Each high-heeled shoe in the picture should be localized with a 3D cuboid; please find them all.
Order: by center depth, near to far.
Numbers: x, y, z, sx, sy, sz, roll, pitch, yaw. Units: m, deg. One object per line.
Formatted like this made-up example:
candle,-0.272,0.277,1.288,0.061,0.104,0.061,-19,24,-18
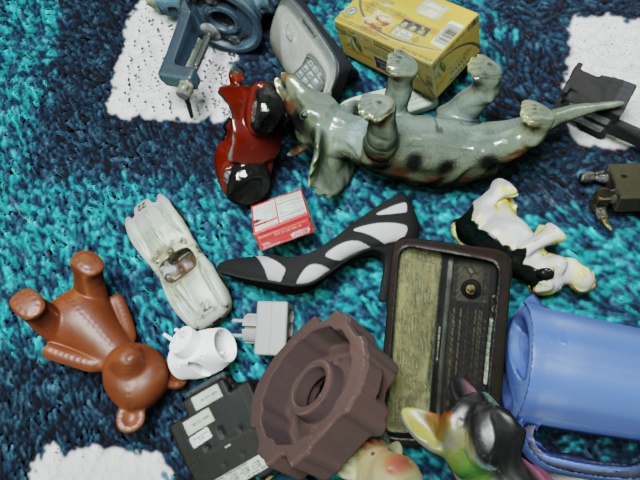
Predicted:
high-heeled shoe,-0.001,-0.002,0.683,0.249,0.086,0.145,8,75,5

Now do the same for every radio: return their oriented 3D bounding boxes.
radio,0.139,0.114,0.609,0.131,0.073,0.229,5,94,9

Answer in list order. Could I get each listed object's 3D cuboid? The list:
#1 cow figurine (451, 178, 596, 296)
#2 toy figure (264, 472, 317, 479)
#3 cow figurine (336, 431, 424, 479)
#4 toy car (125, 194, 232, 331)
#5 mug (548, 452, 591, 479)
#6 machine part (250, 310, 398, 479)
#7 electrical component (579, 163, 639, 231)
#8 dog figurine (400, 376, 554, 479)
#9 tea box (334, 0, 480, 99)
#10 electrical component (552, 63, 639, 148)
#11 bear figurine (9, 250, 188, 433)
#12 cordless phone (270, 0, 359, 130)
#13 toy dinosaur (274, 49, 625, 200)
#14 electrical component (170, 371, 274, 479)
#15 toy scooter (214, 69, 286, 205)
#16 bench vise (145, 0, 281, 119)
cow figurine,0.242,0.015,0.647,0.098,0.068,0.167,-42,71,3
toy figure,-0.069,0.326,0.625,0.154,0.057,0.064,-41,37,-1
cow figurine,0.059,0.287,0.561,0.085,0.194,0.127,-9,43,-29
toy car,-0.189,0.026,0.713,0.073,0.056,0.202,-36,75,-1
mug,0.284,0.297,0.574,0.110,0.081,0.107,13,89,4
machine part,0.000,0.164,0.576,0.056,0.179,0.179,40,83,-26
electrical component,0.380,-0.054,0.659,0.102,0.045,0.078,-6,47,4
dog figurine,0.165,0.249,0.523,0.108,0.191,0.219,-22,60,-24
tea box,0.114,-0.271,0.713,0.098,0.068,0.170,-46,59,-8
electrical component,0.358,-0.164,0.670,0.119,0.074,0.047,28,83,17
bear figurine,-0.264,0.129,0.664,0.196,0.131,0.120,38,57,21
cordless phone,-0.053,-0.224,0.750,0.184,0.088,0.146,-38,74,18
toy dinosaur,0.138,-0.121,0.662,0.405,0.192,0.131,8,62,-6
electrical component,-0.110,0.231,0.652,0.115,0.058,0.134,-28,74,-1
toy scooter,-0.100,-0.143,0.701,0.075,0.183,0.135,-8,53,-29
bench vise,-0.175,-0.304,0.759,0.224,0.128,0.240,12,71,9
